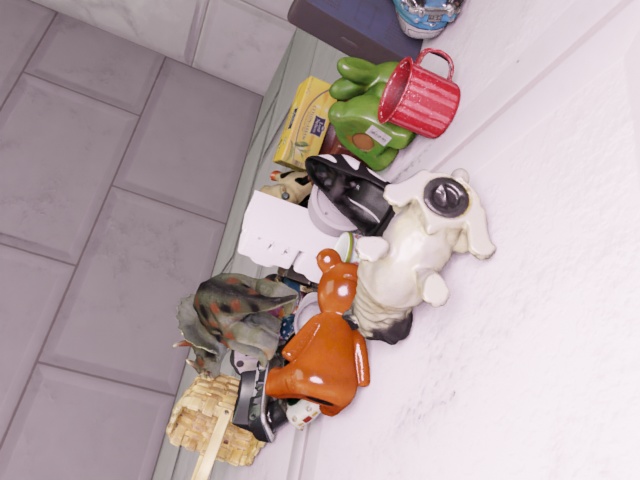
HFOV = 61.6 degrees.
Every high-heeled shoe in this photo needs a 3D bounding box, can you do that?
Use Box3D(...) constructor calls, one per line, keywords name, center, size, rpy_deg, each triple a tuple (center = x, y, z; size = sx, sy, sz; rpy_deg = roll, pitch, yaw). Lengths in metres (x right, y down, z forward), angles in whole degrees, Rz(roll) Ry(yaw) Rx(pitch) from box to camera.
Box3D(name="high-heeled shoe", center=(0.050, -0.052, 0.746), size=(0.249, 0.145, 0.086), rpy_deg=(-97, 29, -62))

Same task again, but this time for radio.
Box3D(name="radio", center=(0.071, -0.391, 0.929), size=(0.073, 0.229, 0.131), rpy_deg=(-23, 45, 65))

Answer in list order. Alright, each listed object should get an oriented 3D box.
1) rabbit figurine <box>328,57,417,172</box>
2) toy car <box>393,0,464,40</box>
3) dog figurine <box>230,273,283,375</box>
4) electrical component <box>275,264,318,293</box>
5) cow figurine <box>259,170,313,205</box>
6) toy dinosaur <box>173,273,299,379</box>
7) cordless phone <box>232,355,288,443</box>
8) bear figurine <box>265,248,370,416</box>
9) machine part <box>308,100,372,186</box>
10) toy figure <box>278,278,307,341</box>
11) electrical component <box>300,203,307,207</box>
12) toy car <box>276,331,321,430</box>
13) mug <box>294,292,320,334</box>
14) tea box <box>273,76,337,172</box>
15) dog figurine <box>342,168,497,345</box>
Box3D(name="rabbit figurine", center=(0.089, -0.219, 0.856), size=(0.170, 0.159, 0.121), rpy_deg=(-62, -1, -28))
Box3D(name="toy car", center=(0.166, -0.374, 0.850), size=(0.102, 0.109, 0.162), rpy_deg=(92, 172, -53))
Box3D(name="dog figurine", center=(-0.124, 0.177, 1.161), size=(0.219, 0.108, 0.191), rpy_deg=(-111, 40, -74))
Box3D(name="electrical component", center=(-0.039, 0.076, 1.009), size=(0.078, 0.102, 0.045), rpy_deg=(72, -142, -74))
Box3D(name="cow figurine", center=(-0.049, -0.104, 1.126), size=(0.127, 0.195, 0.085), rpy_deg=(32, 140, 50))
Box3D(name="toy dinosaur", center=(-0.150, 0.119, 0.895), size=(0.404, 0.192, 0.131), rpy_deg=(117, 172, -57))
Box3D(name="cordless phone", center=(-0.069, 0.260, 0.950), size=(0.184, 0.088, 0.147), rpy_deg=(-43, 28, 37))
Box3D(name="bear figurine", center=(0.013, 0.122, 0.722), size=(0.132, 0.120, 0.196), rpy_deg=(129, 157, -61))
Box3D(name="machine part", center=(0.058, -0.198, 1.012), size=(0.201, 0.087, 0.201), rpy_deg=(131, 152, -55))
Box3D(name="toy figure", center=(-0.050, 0.130, 1.047), size=(0.064, 0.058, 0.154), rpy_deg=(115, 161, -48))
Box3D(name="electrical component", center=(-0.036, -0.080, 1.221), size=(0.047, 0.075, 0.119), rpy_deg=(127, 153, -49))
Box3D(name="toy car", center=(-0.027, 0.208, 0.852), size=(0.073, 0.056, 0.202), rpy_deg=(-41, 23, 14))
Box3D(name="mug", center=(0.000, 0.110, 0.852), size=(0.107, 0.081, 0.109), rpy_deg=(-135, 59, -83))
Box3D(name="tea box", center=(-0.028, -0.221, 1.048), size=(0.098, 0.068, 0.169), rpy_deg=(-163, 93, -74))
Box3D(name="dog figurine", center=(0.101, 0.022, 0.606), size=(0.172, 0.121, 0.190), rpy_deg=(-41, -14, -19))
